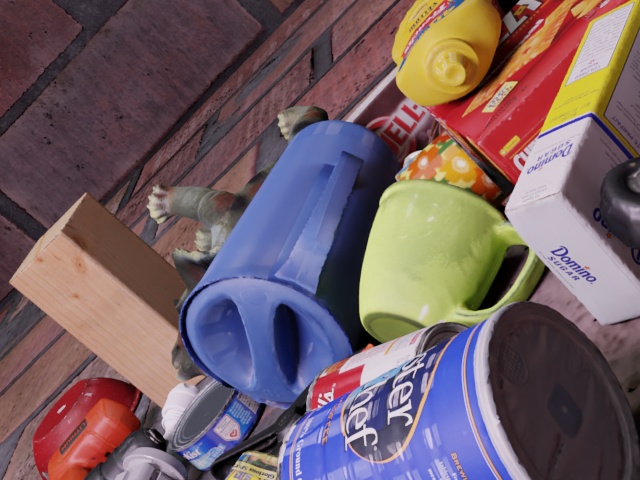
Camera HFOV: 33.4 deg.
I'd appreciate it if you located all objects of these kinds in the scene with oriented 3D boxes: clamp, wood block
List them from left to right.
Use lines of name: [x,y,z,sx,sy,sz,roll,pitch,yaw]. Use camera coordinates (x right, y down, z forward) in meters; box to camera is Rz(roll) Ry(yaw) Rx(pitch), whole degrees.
wood block: [-0.199,0.064,1.093,0.090,0.206,0.090,-40,17,26]
clamp: [-0.019,0.138,0.751,0.171,0.039,0.120,-44,21,-3]

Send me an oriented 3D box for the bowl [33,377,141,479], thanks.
bowl: [-0.277,0.212,1.222,0.162,0.055,0.162,-42,16,15]

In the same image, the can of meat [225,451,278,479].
can of meat: [-0.022,0.171,0.583,0.102,0.057,0.083,14,51,30]

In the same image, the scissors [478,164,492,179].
scissors: [0.074,-0.017,0.925,0.202,0.016,0.096,-23,29,57]

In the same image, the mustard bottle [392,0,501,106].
mustard bottle: [0.101,-0.155,0.852,0.096,0.058,0.191,-44,14,18]

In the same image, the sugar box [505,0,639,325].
sugar box: [0.170,-0.048,0.600,0.048,0.093,0.176,-22,29,50]

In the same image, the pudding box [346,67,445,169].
pudding box: [0.087,-0.111,0.981,0.113,0.090,0.039,-48,15,-4]

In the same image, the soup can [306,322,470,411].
soup can: [0.049,0.093,0.626,0.102,0.068,0.068,-29,24,47]

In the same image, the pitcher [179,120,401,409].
pitcher: [-0.006,0.001,0.854,0.149,0.145,0.242,-13,33,28]

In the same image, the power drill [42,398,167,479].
power drill: [-0.207,0.220,0.997,0.184,0.057,0.188,-49,15,6]

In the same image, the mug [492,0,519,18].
mug: [0.161,-0.210,1.000,0.082,0.117,0.093,-34,54,54]

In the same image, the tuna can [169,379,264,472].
tuna can: [-0.087,0.152,0.901,0.086,0.033,0.086,-43,16,15]

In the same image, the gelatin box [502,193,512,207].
gelatin box: [0.165,-0.033,0.695,0.073,0.030,0.089,-45,16,4]

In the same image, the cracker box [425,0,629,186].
cracker box: [0.175,-0.129,0.830,0.164,0.072,0.214,-45,15,7]

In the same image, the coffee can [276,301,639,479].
coffee can: [0.062,0.103,0.502,0.141,0.102,0.102,-34,20,39]
